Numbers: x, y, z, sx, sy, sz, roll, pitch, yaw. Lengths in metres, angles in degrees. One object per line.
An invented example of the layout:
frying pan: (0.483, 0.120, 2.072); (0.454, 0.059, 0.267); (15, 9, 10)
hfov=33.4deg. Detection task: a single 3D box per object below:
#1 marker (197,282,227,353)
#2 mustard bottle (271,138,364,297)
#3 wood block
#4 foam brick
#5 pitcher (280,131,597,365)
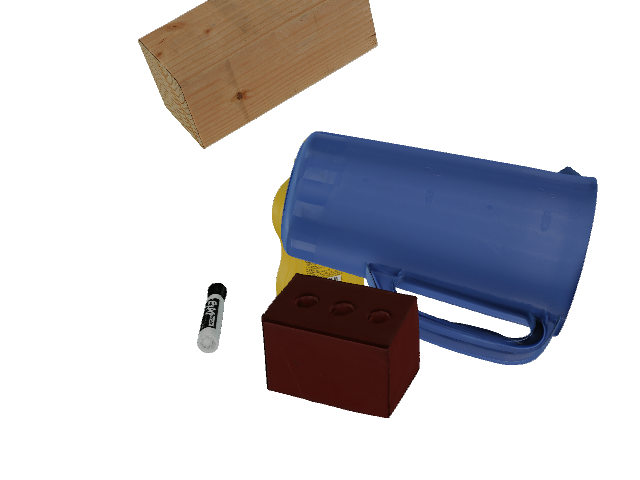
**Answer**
marker: (-0.099, 0.069, 0.988); (0.020, 0.020, 0.121); (0, 21, -1)
mustard bottle: (-0.004, -0.017, 1.151); (0.096, 0.192, 0.058); (-9, 23, -16)
wood block: (-0.058, -0.192, 1.040); (0.206, 0.091, 0.090); (-32, 51, -13)
foam brick: (0.012, 0.059, 0.608); (0.078, 0.051, 0.053); (10, 31, 20)
pitcher: (0.093, -0.004, 0.870); (0.243, 0.145, 0.149); (13, 16, 7)
